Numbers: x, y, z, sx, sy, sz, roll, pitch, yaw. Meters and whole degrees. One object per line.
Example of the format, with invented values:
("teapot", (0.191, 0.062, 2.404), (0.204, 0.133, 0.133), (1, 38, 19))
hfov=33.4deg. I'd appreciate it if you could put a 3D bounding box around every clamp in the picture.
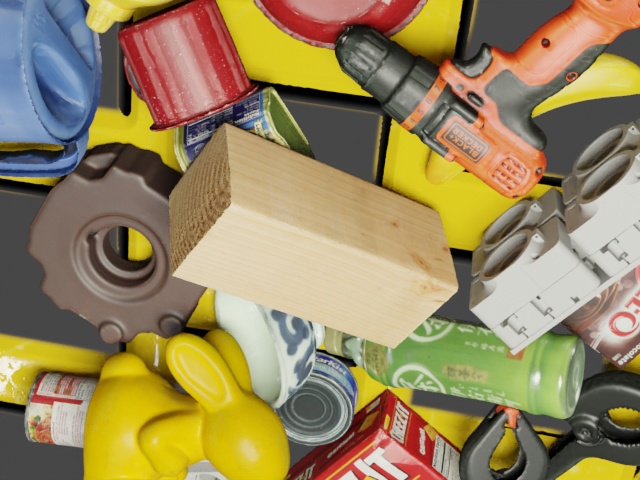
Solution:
("clamp", (0.168, 0.224, 0.936), (0.120, 0.039, 0.171), (8, 106, -13))
("clamp", (0.225, 0.149, 0.923), (0.210, 0.036, 0.164), (-18, 112, 36))

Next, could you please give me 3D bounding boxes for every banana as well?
("banana", (0.165, -0.101, 0.828), (0.198, 0.037, 0.069), (-18, 110, 18))

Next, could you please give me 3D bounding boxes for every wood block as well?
("wood block", (-0.005, 0.000, 0.834), (0.205, 0.090, 0.091), (20, 131, -28))

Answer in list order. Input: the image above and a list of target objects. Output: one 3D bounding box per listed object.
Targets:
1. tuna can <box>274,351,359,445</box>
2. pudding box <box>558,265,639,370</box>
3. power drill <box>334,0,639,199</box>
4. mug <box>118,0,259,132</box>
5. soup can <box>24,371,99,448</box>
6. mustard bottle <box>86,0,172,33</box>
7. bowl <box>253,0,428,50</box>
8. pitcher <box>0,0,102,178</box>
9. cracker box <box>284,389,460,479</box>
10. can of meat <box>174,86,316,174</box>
("tuna can", (-0.008, 0.148, 0.989), (0.086, 0.033, 0.086), (4, 117, 8))
("pudding box", (0.254, 0.040, 0.882), (0.090, 0.039, 0.114), (37, 118, -10))
("power drill", (0.127, -0.143, 0.764), (0.184, 0.057, 0.188), (35, 118, -10))
("mug", (-0.114, -0.139, 0.839), (0.117, 0.093, 0.081), (-3, 115, 47))
("soup can", (-0.221, 0.165, 1.018), (0.102, 0.068, 0.068), (6, 118, 6))
("mustard bottle", (-0.125, -0.236, 0.801), (0.096, 0.058, 0.192), (30, 118, -16))
("bowl", (0.010, -0.212, 0.791), (0.162, 0.055, 0.162), (4, 117, 8))
("pitcher", (-0.305, -0.131, 0.855), (0.243, 0.145, 0.149), (0, 85, 15))
("cracker box", (0.083, 0.270, 1.013), (0.213, 0.072, 0.164), (41, 116, -11))
("can of meat", (-0.056, -0.067, 0.864), (0.084, 0.057, 0.102), (-20, 135, 16))
